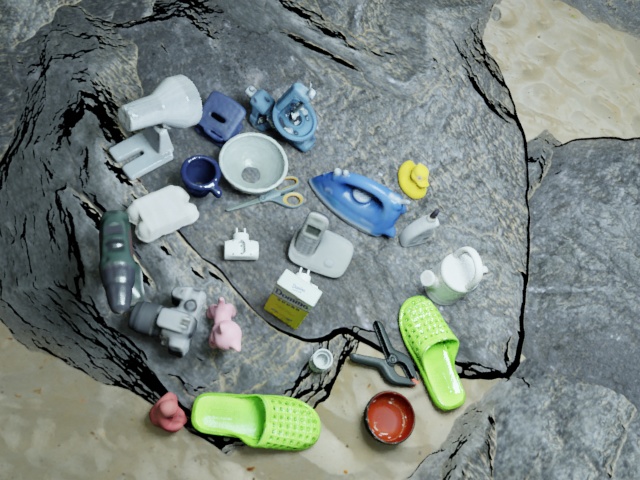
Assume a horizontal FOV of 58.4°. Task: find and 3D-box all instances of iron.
[{"bbox_3d":[0.097,-0.116,1.409,0.258,0.141,0.119,27,64,-1],"label":"iron"}]

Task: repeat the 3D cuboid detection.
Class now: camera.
[{"bbox_3d":[-0.324,0.159,1.213,0.137,0.100,0.143,17,65,-6],"label":"camera"}]

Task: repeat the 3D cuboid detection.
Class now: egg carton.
[{"bbox_3d":[-0.362,-0.060,1.314,0.150,0.069,0.107,-28,76,-22],"label":"egg carton"}]

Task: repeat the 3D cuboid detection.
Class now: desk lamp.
[{"bbox_3d":[-0.379,-0.263,1.316,0.203,0.213,0.118,-36,79,-24],"label":"desk lamp"}]

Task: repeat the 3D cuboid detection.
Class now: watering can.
[{"bbox_3d":[0.320,0.084,1.349,0.173,0.194,0.101,-31,77,-23],"label":"watering can"}]

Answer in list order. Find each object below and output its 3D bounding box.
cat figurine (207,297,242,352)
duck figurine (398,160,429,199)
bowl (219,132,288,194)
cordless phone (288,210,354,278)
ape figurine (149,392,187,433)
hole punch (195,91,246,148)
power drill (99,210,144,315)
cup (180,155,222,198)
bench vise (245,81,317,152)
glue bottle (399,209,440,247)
[{"bbox_3d":[-0.204,0.185,1.222,0.067,0.117,0.128,-5,69,-15],"label":"cat figurine"},{"bbox_3d":[0.253,-0.170,1.501,0.078,0.086,0.104,-15,72,-19],"label":"duck figurine"},{"bbox_3d":[-0.165,-0.176,1.408,0.167,0.074,0.167,5,67,-11],"label":"bowl"},{"bbox_3d":[0.012,0.005,1.313,0.147,0.185,0.094,20,64,-5],"label":"cordless phone"},{"bbox_3d":[-0.303,0.343,1.145,0.076,0.092,0.078,6,66,-11],"label":"ape figurine"},{"bbox_3d":[-0.248,-0.299,1.431,0.108,0.091,0.101,32,64,1],"label":"hole punch"},{"bbox_3d":[-0.407,0.066,1.173,0.076,0.208,0.229,-8,70,-16],"label":"power drill"},{"bbox_3d":[-0.273,-0.131,1.352,0.092,0.095,0.117,-40,81,-25],"label":"cup"},{"bbox_3d":[-0.093,-0.321,1.406,0.207,0.219,0.121,17,65,-6],"label":"bench vise"},{"bbox_3d":[0.254,-0.034,1.395,0.078,0.173,0.037,-10,70,-17],"label":"glue bottle"}]
